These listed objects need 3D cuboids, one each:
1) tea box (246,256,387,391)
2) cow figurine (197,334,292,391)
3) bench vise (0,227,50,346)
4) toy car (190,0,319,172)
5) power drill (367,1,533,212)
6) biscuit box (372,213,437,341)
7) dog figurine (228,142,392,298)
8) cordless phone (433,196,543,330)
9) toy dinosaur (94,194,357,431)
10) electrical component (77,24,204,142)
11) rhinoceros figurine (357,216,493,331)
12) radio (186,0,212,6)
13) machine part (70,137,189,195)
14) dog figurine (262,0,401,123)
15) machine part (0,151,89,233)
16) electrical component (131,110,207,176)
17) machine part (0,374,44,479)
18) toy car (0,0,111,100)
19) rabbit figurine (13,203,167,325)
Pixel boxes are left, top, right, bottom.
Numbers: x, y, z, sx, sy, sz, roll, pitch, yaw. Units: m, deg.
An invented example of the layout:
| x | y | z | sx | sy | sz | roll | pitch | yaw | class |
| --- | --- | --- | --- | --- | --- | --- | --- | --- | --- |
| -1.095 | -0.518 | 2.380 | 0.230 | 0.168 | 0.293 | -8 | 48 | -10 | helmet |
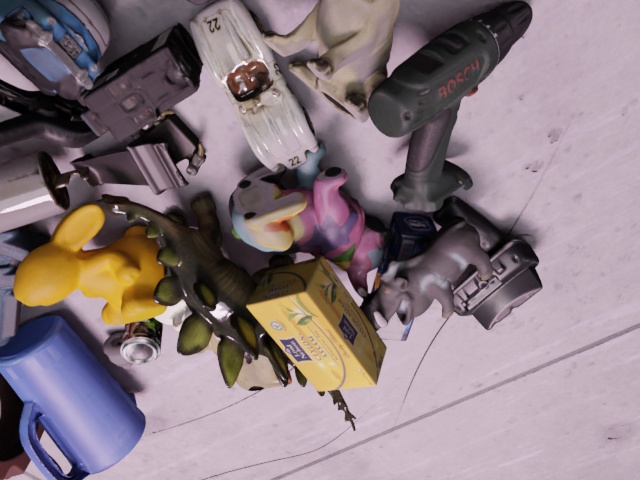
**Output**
| x | y | z | sx | sy | sz | roll | pitch | yaw | class |
| --- | --- | --- | --- | --- | --- | --- | --- | --- | --- |
| 0.000 | 0.110 | 0.674 | 0.098 | 0.068 | 0.169 | -18 | 120 | 35 | tea box |
| -0.131 | 0.164 | 0.847 | 0.127 | 0.086 | 0.194 | -20 | 127 | 4 | cow figurine |
| -0.489 | 0.042 | 0.704 | 0.240 | 0.129 | 0.223 | 10 | 126 | -20 | bench vise |
| -0.071 | -0.170 | 0.610 | 0.073 | 0.056 | 0.201 | -24 | 111 | 13 | toy car |
| 0.153 | -0.144 | 0.621 | 0.232 | 0.086 | 0.207 | -33 | 149 | -26 | power drill |
| 0.120 | 0.058 | 0.801 | 0.059 | 0.063 | 0.202 | 6 | 124 | -9 | biscuit box |
| -0.001 | -0.002 | 0.714 | 0.191 | 0.109 | 0.219 | -30 | 129 | -9 | dog figurine |
| 0.218 | 0.032 | 0.794 | 0.184 | 0.089 | 0.146 | 36 | 117 | -14 | cordless phone |
| -0.102 | 0.096 | 0.725 | 0.105 | 0.199 | 0.471 | -35 | 120 | 28 | toy dinosaur |
| -0.194 | -0.167 | 0.580 | 0.134 | 0.115 | 0.058 | -27 | 121 | 13 | electrical component |
| 0.133 | 0.052 | 0.703 | 0.190 | 0.073 | 0.112 | -42 | 131 | 11 | rhinoceros figurine |
| -0.102 | -0.345 | 0.488 | 0.131 | 0.073 | 0.229 | 30 | 120 | -24 | radio |
| -0.232 | -0.088 | 0.655 | 0.139 | 0.039 | 0.084 | 1 | 142 | 19 | machine part |
| 0.056 | -0.238 | 0.574 | 0.190 | 0.121 | 0.172 | -52 | 160 | 3 | dog figurine |
| -0.386 | -0.042 | 0.614 | 0.243 | 0.079 | 0.079 | -21 | 126 | -8 | machine part |
| -0.187 | -0.121 | 0.657 | 0.078 | 0.045 | 0.102 | -27 | 123 | 12 | electrical component |
| -0.504 | 0.244 | 0.796 | 0.087 | 0.201 | 0.200 | -14 | 126 | 10 | machine part |
| -0.268 | -0.211 | 0.542 | 0.103 | 0.162 | 0.109 | -53 | 135 | -15 | toy car |
| -0.293 | 0.035 | 0.686 | 0.173 | 0.122 | 0.162 | -2 | 91 | -34 | rabbit figurine |
